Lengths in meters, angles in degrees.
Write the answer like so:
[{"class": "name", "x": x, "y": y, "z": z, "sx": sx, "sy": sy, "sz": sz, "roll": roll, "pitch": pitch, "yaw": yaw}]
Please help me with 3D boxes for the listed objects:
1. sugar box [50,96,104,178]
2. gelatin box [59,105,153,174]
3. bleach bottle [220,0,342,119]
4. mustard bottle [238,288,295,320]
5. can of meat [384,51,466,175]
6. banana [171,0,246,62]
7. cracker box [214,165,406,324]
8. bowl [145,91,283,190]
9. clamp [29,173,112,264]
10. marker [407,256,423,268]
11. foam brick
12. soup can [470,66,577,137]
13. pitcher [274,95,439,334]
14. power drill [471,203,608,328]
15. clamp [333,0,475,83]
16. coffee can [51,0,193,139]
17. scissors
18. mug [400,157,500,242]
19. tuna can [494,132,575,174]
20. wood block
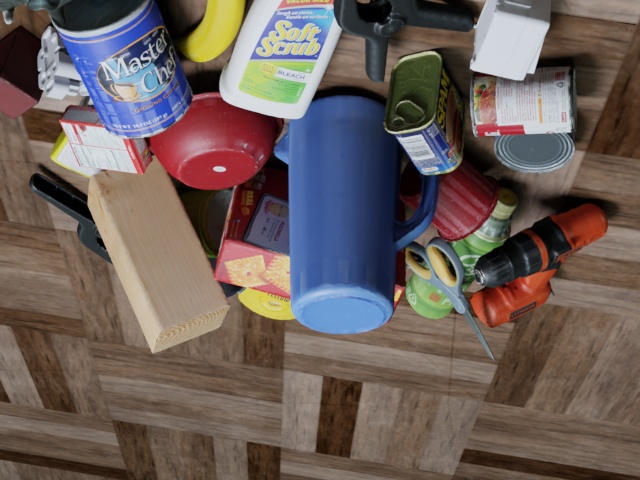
[{"class": "sugar box", "x": -0.243, "y": -0.133, "z": 1.257, "sx": 0.093, "sy": 0.048, "sz": 0.177, "roll": 25, "pitch": 141, "yaw": -22}, {"class": "gelatin box", "x": -0.242, "y": -0.114, "z": 1.207, "sx": 0.089, "sy": 0.030, "sz": 0.073, "roll": 9, "pitch": 141, "yaw": 21}, {"class": "bleach bottle", "x": -0.026, "y": -0.225, "z": 1.042, "sx": 0.102, "sy": 0.068, "sz": 0.251, "roll": 14, "pitch": 144, "yaw": -8}, {"class": "mustard bottle", "x": -0.040, "y": 0.042, "z": 1.450, "sx": 0.096, "sy": 0.058, "sz": 0.192, "roll": 21, "pitch": 145, "yaw": -10}, {"class": "can of meat", "x": 0.112, "y": -0.130, "z": 1.110, "sx": 0.058, "sy": 0.102, "sz": 0.083, "roll": -8, "pitch": 145, "yaw": 27}, {"class": "banana", "x": -0.109, "y": -0.235, "z": 1.071, "sx": 0.069, "sy": 0.037, "sz": 0.198, "roll": 19, "pitch": 146, "yaw": -12}, {"class": "cracker box", "x": -0.008, "y": 0.002, "z": 1.275, "sx": 0.213, "sy": 0.164, "sz": 0.072, "roll": 16, "pitch": 128, "yaw": -8}, {"class": "bowl", "x": -0.119, "y": -0.103, "z": 1.216, "sx": 0.162, "sy": 0.055, "sz": 0.162, "roll": -7, "pitch": 155, "yaw": -4}, {"class": "clamp", "x": -0.278, "y": -0.025, "z": 1.435, "sx": 0.165, "sy": 0.036, "sz": 0.210, "roll": 0, "pitch": 148, "yaw": 11}, {"class": "marker", "x": 0.115, "y": 0.027, "z": 1.418, "sx": 0.121, "sy": 0.020, "sz": 0.020, "roll": 24, "pitch": 144, "yaw": -20}, {"class": "foam brick", "x": -0.334, "y": -0.184, "z": 1.176, "sx": 0.051, "sy": 0.078, "sz": 0.053, "roll": -22, "pitch": 135, "yaw": 37}, {"class": "soup can", "x": 0.209, "y": -0.142, "z": 1.094, "sx": 0.102, "sy": 0.068, "sz": 0.068, "roll": -1, "pitch": 145, "yaw": 17}, {"class": "pitcher", "x": 0.036, "y": -0.027, "z": 1.155, "sx": 0.144, "sy": 0.243, "sz": 0.149, "roll": 18, "pitch": 146, "yaw": -26}, {"class": "power drill", "x": 0.246, "y": 0.040, "z": 1.297, "sx": 0.184, "sy": 0.057, "sz": 0.188, "roll": -22, "pitch": 159, "yaw": -20}, {"class": "clamp", "x": 0.058, "y": -0.206, "z": 1.013, "sx": 0.120, "sy": 0.039, "sz": 0.171, "roll": -39, "pitch": 144, "yaw": 26}, {"class": "coffee can", "x": -0.200, "y": -0.189, "z": 1.091, "sx": 0.103, "sy": 0.102, "sz": 0.140, "roll": -1, "pitch": 138, "yaw": 17}, {"class": "scissors", "x": 0.157, "y": 0.069, "z": 1.318, "sx": 0.096, "sy": 0.016, "sz": 0.201, "roll": 19, "pitch": 144, "yaw": 40}, {"class": "mug", "x": 0.137, "y": -0.057, "z": 1.231, "sx": 0.081, "sy": 0.093, "sz": 0.117, "roll": 37, "pitch": 155, "yaw": -27}, {"class": "tuna can", "x": 0.234, "y": -0.111, "z": 1.163, "sx": 0.086, "sy": 0.033, "sz": 0.086, "roll": 8, "pitch": 147, "yaw": 5}, {"class": "wood block", "x": -0.195, "y": 0.017, "z": 1.268, "sx": 0.090, "sy": 0.206, "sz": 0.090, "roll": -21, "pitch": 165, "yaw": -21}]
